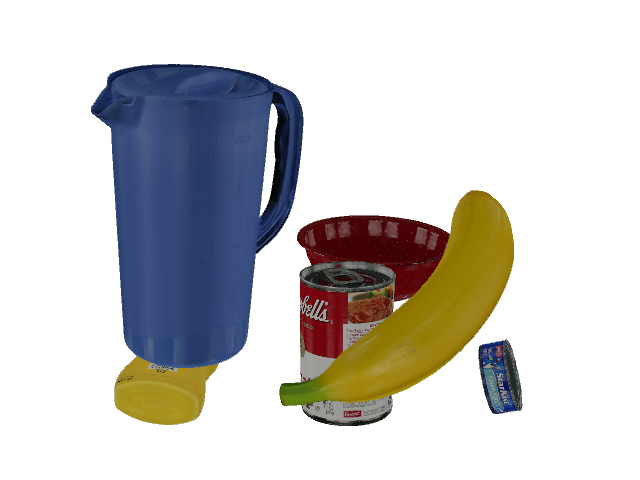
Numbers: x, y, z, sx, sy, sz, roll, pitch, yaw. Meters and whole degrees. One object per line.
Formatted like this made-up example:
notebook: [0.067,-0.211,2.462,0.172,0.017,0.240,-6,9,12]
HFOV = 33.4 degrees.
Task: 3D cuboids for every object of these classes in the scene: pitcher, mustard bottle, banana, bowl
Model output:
pitcher: [-0.102,-0.023,0.900,0.149,0.243,0.145,7,21,8]
mustard bottle: [-0.167,0.136,1.230,0.096,0.058,0.191,6,25,4]
banana: [0.060,0.027,0.562,0.070,0.037,0.197,17,41,33]
bowl: [0.056,0.022,1.088,0.162,0.055,0.162,1,17,-1]

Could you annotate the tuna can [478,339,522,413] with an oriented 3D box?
tuna can: [0.214,0.163,1.272,0.034,0.086,0.086,-13,-4,16]

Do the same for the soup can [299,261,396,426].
soup can: [0.019,0.072,0.759,0.068,0.102,0.068,0,15,0]
